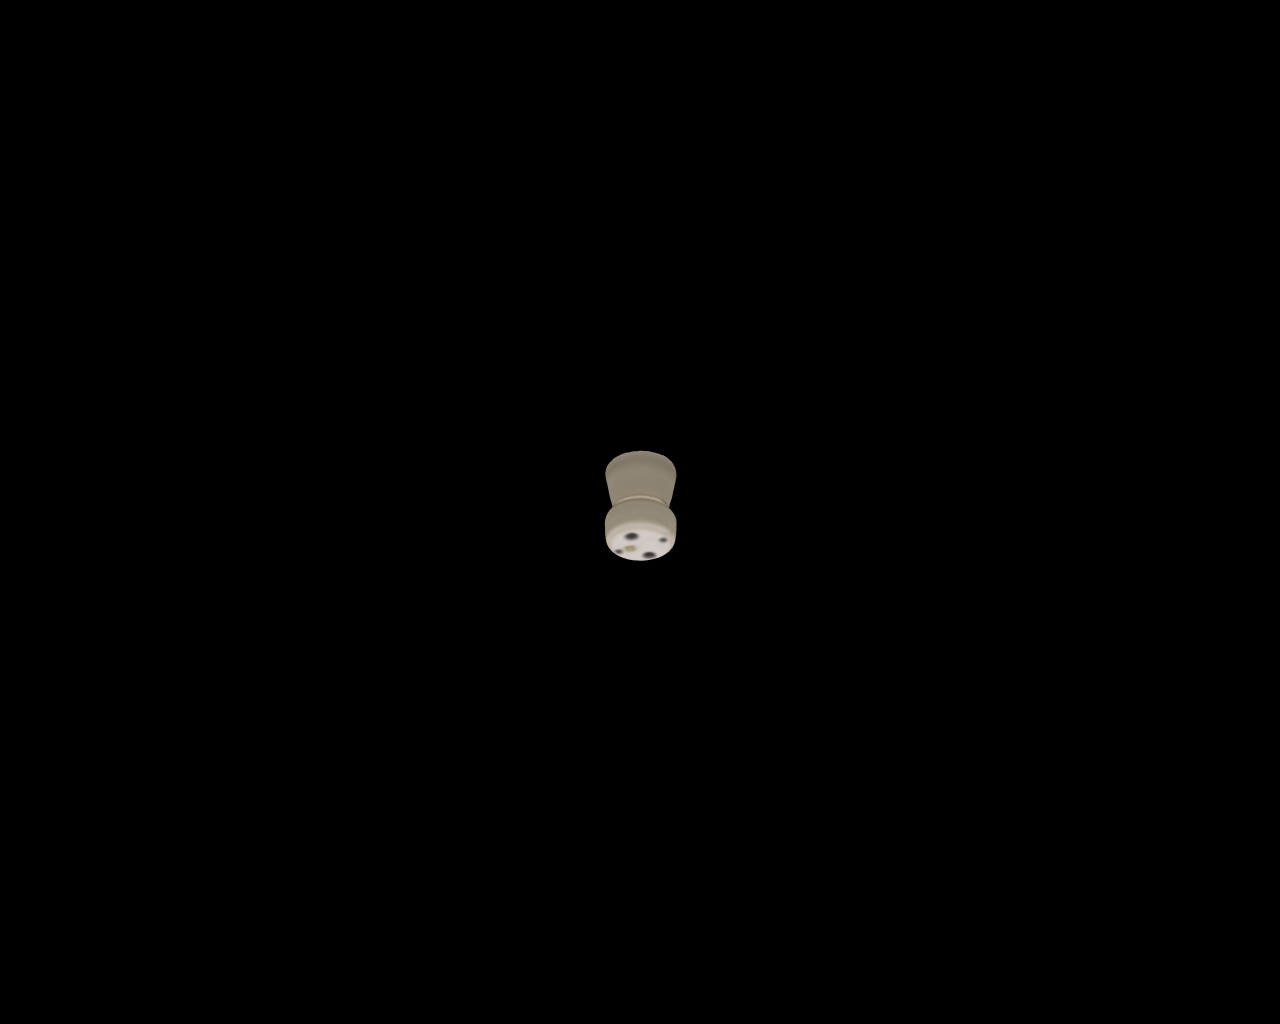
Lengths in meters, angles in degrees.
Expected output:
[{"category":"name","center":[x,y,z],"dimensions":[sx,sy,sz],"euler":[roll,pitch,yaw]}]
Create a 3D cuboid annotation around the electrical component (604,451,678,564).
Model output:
[{"category":"electrical component","center":[0.001,-0.003,0.650],"dimensions":[0.045,0.055,0.044],"euler":[0,-34,0]}]
